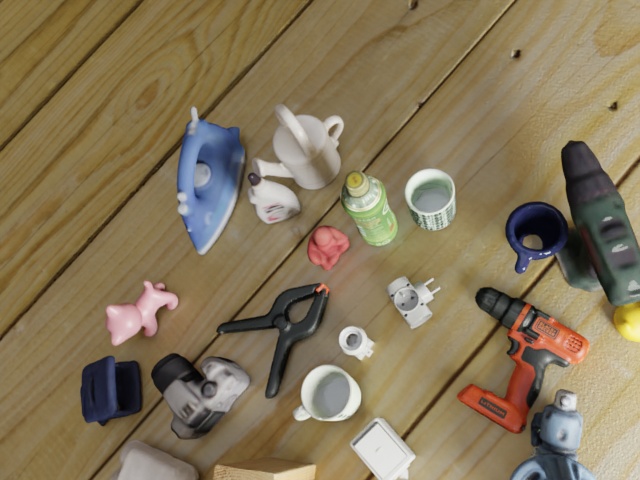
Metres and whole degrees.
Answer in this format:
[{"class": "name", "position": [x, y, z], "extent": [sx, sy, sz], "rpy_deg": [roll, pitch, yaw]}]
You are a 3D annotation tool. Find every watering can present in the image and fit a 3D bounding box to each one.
[{"class": "watering can", "position": [-0.037, -0.165, 1.012], "extent": [0.100, 0.194, 0.173], "rpy_deg": [32, 83, 22]}]

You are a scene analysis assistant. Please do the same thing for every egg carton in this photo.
[{"class": "egg carton", "position": [-0.279, 0.406, 0.956], "extent": [0.150, 0.069, 0.107], "rpy_deg": [15, 77, 19]}]

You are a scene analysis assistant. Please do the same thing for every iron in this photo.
[{"class": "iron", "position": [-0.227, -0.114, 1.074], "extent": [0.118, 0.142, 0.258], "rpy_deg": [2, 73, 16]}]

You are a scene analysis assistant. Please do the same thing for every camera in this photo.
[{"class": "camera", "position": [-0.218, 0.246, 0.976], "extent": [0.136, 0.101, 0.143], "rpy_deg": [40, 86, 23]}]

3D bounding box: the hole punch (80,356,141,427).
[{"class": "hole punch", "position": [-0.383, 0.269, 1.017], "extent": [0.101, 0.091, 0.108], "rpy_deg": [-16, 69, 10]}]

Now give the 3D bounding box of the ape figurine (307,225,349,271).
[{"class": "ape figurine", "position": [0.009, 0.004, 0.999], "extent": [0.077, 0.092, 0.076], "rpy_deg": [-14, 69, 10]}]

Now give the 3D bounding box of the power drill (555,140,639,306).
[{"class": "power drill", "position": [0.396, -0.008, 0.836], "extent": [0.075, 0.209, 0.229], "rpy_deg": [-20, 68, 8]}]

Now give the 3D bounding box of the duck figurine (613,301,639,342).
[{"class": "duck figurine", "position": [0.488, 0.104, 0.841], "extent": [0.104, 0.086, 0.077], "rpy_deg": [-31, 67, 4]}]

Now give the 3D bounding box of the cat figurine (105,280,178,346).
[{"class": "cat figurine", "position": [-0.335, 0.129, 1.036], "extent": [0.067, 0.118, 0.128], "rpy_deg": [30, 82, 22]}]

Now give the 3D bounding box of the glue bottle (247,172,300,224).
[{"class": "glue bottle", "position": [-0.093, -0.079, 1.009], "extent": [0.078, 0.173, 0.037], "rpy_deg": [-22, 68, 7]}]

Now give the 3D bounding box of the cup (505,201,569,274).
[{"class": "cup", "position": [0.335, 0.008, 0.909], "extent": [0.091, 0.095, 0.118], "rpy_deg": [21, 79, 20]}]

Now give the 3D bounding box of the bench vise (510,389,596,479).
[{"class": "bench vise", "position": [0.303, 0.305, 0.752], "extent": [0.121, 0.220, 0.207], "rpy_deg": [-9, 70, 12]}]
